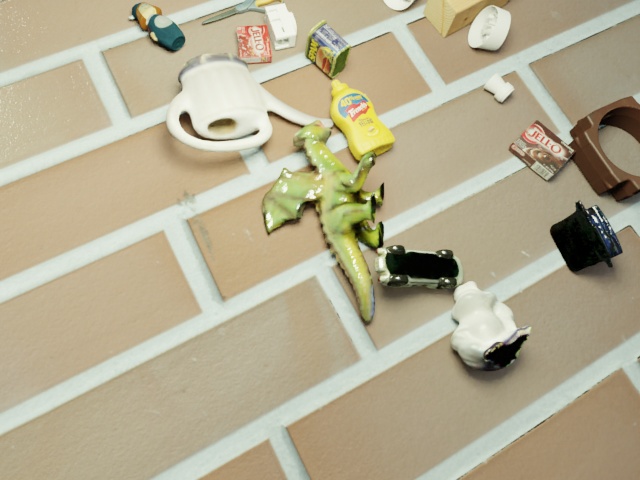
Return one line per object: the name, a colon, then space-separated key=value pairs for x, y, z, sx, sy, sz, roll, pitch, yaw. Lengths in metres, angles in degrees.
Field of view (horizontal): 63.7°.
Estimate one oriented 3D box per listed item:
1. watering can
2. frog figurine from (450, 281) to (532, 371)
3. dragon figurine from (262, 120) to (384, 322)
watering can: x=-0.157 y=-0.290 z=1.090 sx=0.349 sy=0.102 sz=0.227 roll=-13 pitch=70 yaw=-25
frog figurine: x=0.304 y=0.164 z=0.984 sx=0.138 sy=0.120 sz=0.162 roll=-35 pitch=42 yaw=-7
dragon figurine: x=0.003 y=-0.052 z=1.033 sx=0.243 sy=0.121 sz=0.414 roll=2 pitch=79 yaw=14
